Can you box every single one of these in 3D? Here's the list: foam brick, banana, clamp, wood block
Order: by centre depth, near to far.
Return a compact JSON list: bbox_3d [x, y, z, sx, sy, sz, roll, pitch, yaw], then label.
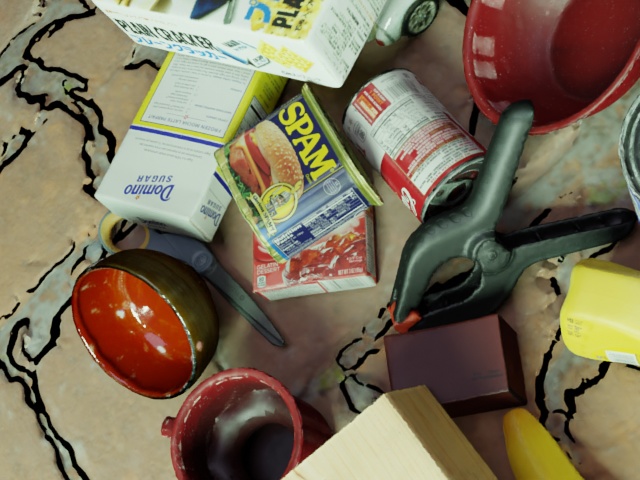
[{"bbox_3d":[0.079,0.193,0.607,0.091,0.090,0.206,-42,73,13],"label":"wood block"},{"bbox_3d":[0.183,0.173,0.631,0.198,0.037,0.069,26,67,27],"label":"banana"},{"bbox_3d":[0.088,0.085,0.692,0.078,0.051,0.053,-13,68,19],"label":"foam brick"},{"bbox_3d":[0.120,0.005,0.700,0.120,0.039,0.172,36,110,-11],"label":"clamp"}]

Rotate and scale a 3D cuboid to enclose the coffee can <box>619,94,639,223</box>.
[{"bbox_3d":[0.234,-0.030,0.621,0.103,0.140,0.103,-8,69,20],"label":"coffee can"}]

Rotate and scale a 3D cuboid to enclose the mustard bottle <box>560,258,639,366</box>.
[{"bbox_3d":[0.241,0.058,0.611,0.192,0.096,0.058,13,77,26],"label":"mustard bottle"}]

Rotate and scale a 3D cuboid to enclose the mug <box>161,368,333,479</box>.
[{"bbox_3d":[-0.051,0.138,0.714,0.117,0.081,0.093,4,73,24],"label":"mug"}]

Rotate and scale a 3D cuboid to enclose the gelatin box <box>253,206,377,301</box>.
[{"bbox_3d":[-0.005,0.001,0.774,0.089,0.030,0.073,-9,67,19],"label":"gelatin box"}]

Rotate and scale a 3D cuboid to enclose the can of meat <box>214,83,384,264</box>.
[{"bbox_3d":[-0.017,-0.046,0.748,0.084,0.057,0.102,-33,56,8],"label":"can of meat"}]

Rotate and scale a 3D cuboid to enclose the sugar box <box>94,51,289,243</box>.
[{"bbox_3d":[-0.093,-0.090,0.826,0.093,0.048,0.176,15,73,28],"label":"sugar box"}]

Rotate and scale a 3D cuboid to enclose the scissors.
[{"bbox_3d":[-0.107,0.023,0.816,0.096,0.016,0.202,-33,61,7],"label":"scissors"}]

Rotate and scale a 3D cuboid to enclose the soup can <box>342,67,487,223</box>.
[{"bbox_3d":[0.070,-0.064,0.744,0.068,0.068,0.102,-41,61,5],"label":"soup can"}]

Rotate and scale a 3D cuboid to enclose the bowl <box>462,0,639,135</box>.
[{"bbox_3d":[0.172,-0.143,0.716,0.162,0.055,0.162,-19,65,48],"label":"bowl"}]
